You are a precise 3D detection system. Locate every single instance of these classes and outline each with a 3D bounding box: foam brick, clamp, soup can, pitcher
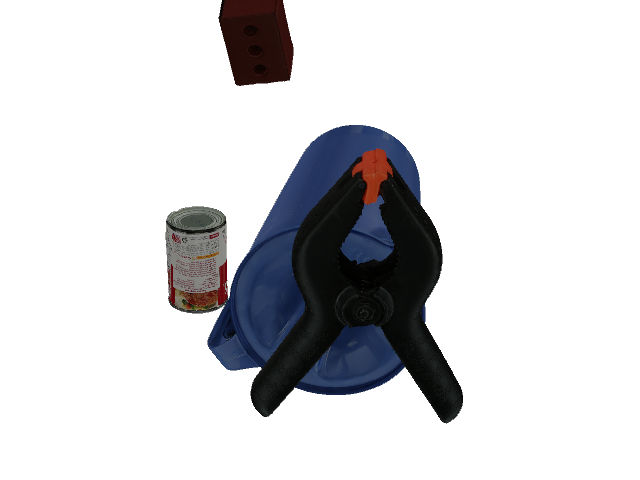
[{"bbox_3d":[-0.057,-0.186,0.964,0.053,0.051,0.078,-5,-43,8],"label":"foam brick"},{"bbox_3d":[0.014,0.034,0.577,0.120,0.171,0.039,-8,29,-1],"label":"clamp"},{"bbox_3d":[-0.138,0.021,1.194,0.068,0.102,0.068,1,25,-1],"label":"soup can"},{"bbox_3d":[0.009,0.004,0.820,0.149,0.145,0.242,11,26,2],"label":"pitcher"}]
